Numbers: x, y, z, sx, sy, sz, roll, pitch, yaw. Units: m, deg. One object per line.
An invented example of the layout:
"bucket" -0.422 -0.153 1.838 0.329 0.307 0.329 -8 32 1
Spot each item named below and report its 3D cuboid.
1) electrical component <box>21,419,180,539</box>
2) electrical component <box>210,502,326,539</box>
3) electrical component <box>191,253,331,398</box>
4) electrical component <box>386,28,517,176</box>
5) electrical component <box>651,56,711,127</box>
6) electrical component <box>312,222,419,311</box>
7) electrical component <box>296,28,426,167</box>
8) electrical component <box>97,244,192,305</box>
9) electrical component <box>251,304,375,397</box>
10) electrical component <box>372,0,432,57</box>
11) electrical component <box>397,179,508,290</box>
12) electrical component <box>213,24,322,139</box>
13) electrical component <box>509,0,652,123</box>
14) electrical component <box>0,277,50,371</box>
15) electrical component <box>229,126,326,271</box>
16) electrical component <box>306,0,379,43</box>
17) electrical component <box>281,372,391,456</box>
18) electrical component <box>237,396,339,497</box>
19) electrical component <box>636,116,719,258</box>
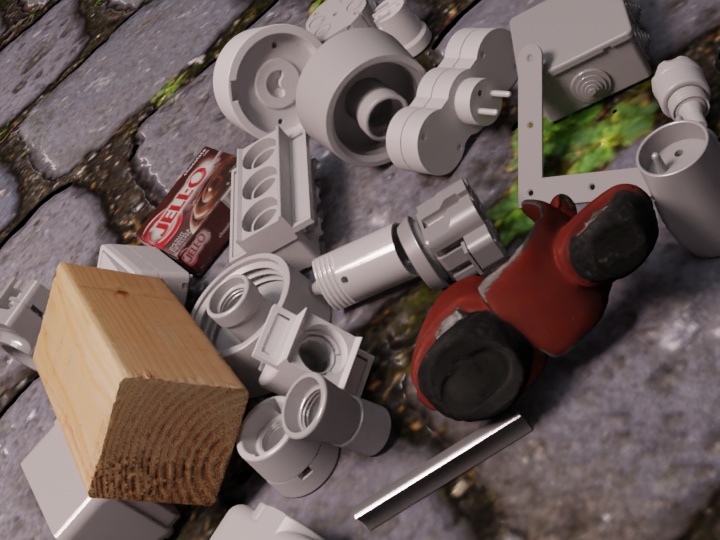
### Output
"electrical component" -0.190 0.160 0.784 0.057 0.078 0.113 -49 37 -3
"electrical component" -0.051 0.183 0.654 0.095 0.053 0.059 12 62 48
"electrical component" -0.084 0.036 0.825 0.108 0.060 0.108 -24 40 23
"electrical component" 0.086 -0.132 0.844 0.074 0.052 0.138 15 64 48
"electrical component" 0.219 -0.114 0.722 0.035 0.035 0.061 -27 42 20
"electrical component" 0.000 0.000 0.799 0.081 0.043 0.043 -24 41 23
"electrical component" 0.009 -0.136 0.877 0.108 0.108 0.060 -42 43 1
"electrical component" -0.196 0.016 0.927 0.096 0.061 0.061 30 112 52
"electrical component" -0.037 0.064 0.745 0.064 0.081 0.042 -42 22 54
"electrical component" 0.038 -0.221 0.983 0.040 0.046 0.040 -24 40 22
"electrical component" 0.063 -0.022 0.752 0.057 0.058 0.078 -31 35 12
"electrical component" -0.084 -0.175 1.001 0.108 0.108 0.060 -50 31 -10
"electrical component" 0.166 -0.167 0.810 0.100 0.048 0.099 -24 41 23
"electrical component" -0.286 0.056 0.964 0.050 0.089 0.055 5 57 45
"electrical component" -0.067 -0.054 0.898 0.079 0.063 0.121 -28 39 19
"electrical component" -0.010 -0.226 1.026 0.080 0.051 0.080 -24 40 23
"electrical component" -0.012 0.096 0.696 0.044 0.065 0.044 -30 47 39
"electrical component" -0.050 0.117 0.724 0.055 0.047 0.055 -25 40 23
"electrical component" 0.200 -0.060 0.649 0.043 0.077 0.079 -21 41 27
